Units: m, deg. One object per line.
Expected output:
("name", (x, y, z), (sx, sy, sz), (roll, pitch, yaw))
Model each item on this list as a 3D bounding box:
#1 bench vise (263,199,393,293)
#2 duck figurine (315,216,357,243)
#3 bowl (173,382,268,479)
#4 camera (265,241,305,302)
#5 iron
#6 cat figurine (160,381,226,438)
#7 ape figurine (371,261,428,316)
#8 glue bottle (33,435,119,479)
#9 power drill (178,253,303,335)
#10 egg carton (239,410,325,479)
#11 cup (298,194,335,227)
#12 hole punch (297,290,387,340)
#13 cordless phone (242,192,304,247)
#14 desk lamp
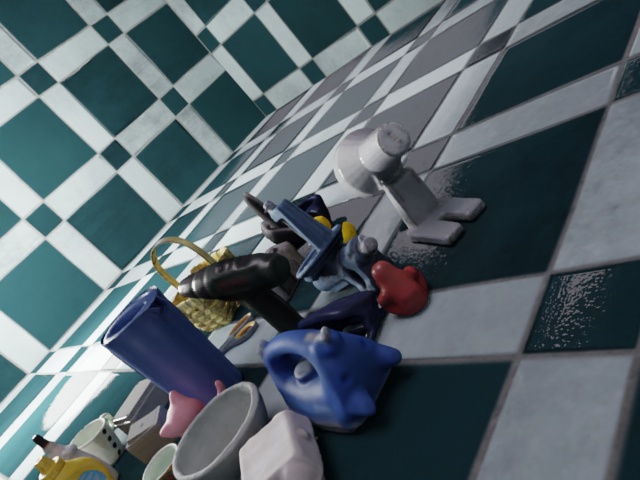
("bench vise", (0.013, -0.004, 0.986), (0.207, 0.220, 0.121), (-25, 26, 39))
("duck figurine", (0.017, -0.015, 1.203), (0.104, 0.086, 0.077), (-32, 22, 27))
("bowl", (-0.132, 0.299, 0.845), (0.167, 0.075, 0.167), (-36, 20, 16))
("camera", (-0.121, 0.080, 1.247), (0.136, 0.101, 0.143), (-26, 25, 38))
("iron", (-0.018, 0.174, 0.790), (0.257, 0.142, 0.119), (-17, 31, 50))
("cat figurine", (-0.192, 0.281, 0.931), (0.128, 0.118, 0.067), (-41, 20, 5))
("ape figurine", (0.112, 0.065, 0.845), (0.078, 0.092, 0.076), (-40, 20, 5))
("glue bottle", (-0.470, 0.422, 1.084), (0.078, 0.173, 0.037), (-39, 20, 10))
("power drill", (-0.116, 0.112, 1.005), (0.229, 0.209, 0.076), (-27, 24, 36))
("egg carton", (-0.045, 0.285, 0.716), (0.107, 0.069, 0.150), (-42, 19, 1))
("cup", (-0.002, -0.042, 1.284), (0.092, 0.095, 0.117), (-48, 20, -17))
("hole punch", (0.033, 0.118, 0.885), (0.108, 0.091, 0.101), (-24, 27, 42))
("cordless phone", (-0.122, -0.060, 1.414), (0.094, 0.185, 0.147), (-44, 20, -5))
("desk lamp", (0.137, -0.105, 0.970), (0.118, 0.214, 0.202), (-48, 20, -15))
